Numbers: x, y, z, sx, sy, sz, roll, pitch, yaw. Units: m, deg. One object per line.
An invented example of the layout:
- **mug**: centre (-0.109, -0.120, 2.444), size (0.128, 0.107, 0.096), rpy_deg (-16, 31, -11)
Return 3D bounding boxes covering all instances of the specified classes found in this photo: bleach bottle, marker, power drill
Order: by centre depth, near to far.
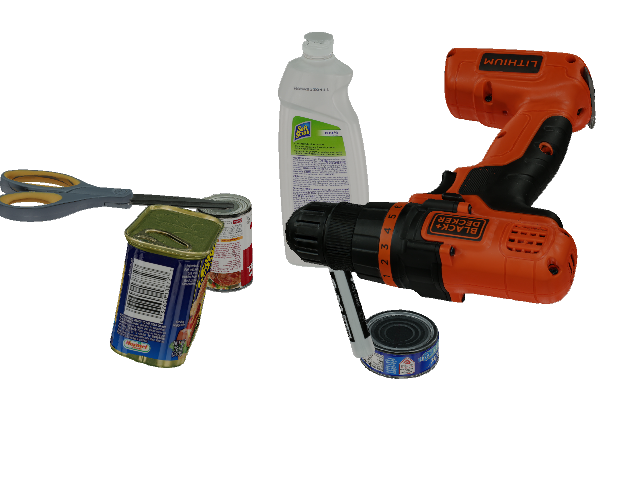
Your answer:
- **power drill**: centre (0.088, -0.044, 0.685), size (0.185, 0.187, 0.057), rpy_deg (10, -37, 25)
- **marker**: centre (0.021, 0.040, 0.892), size (0.020, 0.121, 0.020), rpy_deg (-16, 14, 4)
- **bleach bottle**: centre (0.007, -0.094, 1.121), size (0.102, 0.251, 0.068), rpy_deg (0, 30, 1)

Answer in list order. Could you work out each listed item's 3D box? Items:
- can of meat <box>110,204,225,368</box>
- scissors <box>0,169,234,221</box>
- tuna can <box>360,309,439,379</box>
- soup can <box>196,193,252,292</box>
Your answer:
- **can of meat**: centre (-0.106, 0.030, 0.732), size (0.057, 0.084, 0.102), rpy_deg (13, 15, -1)
- **scissors**: centre (-0.182, -0.030, 0.894), size (0.202, 0.016, 0.096), rpy_deg (10, 25, 11)
- **tuna can**: centre (0.085, 0.110, 1.146), size (0.086, 0.034, 0.086), rpy_deg (-1, 29, 0)
- **soup can**: centre (-0.116, 0.002, 1.290), size (0.068, 0.102, 0.068), rpy_deg (1, 26, -1)
